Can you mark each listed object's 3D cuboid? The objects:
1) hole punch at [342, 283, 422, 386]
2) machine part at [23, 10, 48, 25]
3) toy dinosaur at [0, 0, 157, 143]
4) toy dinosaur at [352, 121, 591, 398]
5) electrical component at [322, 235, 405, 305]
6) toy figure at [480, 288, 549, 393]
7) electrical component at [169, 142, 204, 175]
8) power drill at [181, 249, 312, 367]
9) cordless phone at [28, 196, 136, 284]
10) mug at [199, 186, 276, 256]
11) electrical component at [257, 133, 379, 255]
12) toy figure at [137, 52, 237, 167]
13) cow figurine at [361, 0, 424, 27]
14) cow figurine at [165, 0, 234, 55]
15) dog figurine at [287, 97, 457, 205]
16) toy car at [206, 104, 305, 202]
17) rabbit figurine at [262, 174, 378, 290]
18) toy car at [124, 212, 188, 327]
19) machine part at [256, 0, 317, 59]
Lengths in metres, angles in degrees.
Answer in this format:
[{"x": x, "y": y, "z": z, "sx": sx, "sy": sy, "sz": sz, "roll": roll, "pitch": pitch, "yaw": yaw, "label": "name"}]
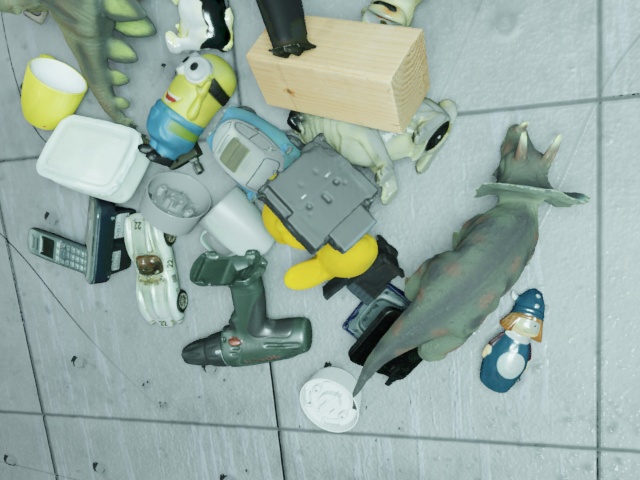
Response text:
[{"x": 0.105, "y": 0.134, "z": 0.803, "sx": 0.115, "sy": 0.092, "sz": 0.142, "roll": 30, "pitch": 108, "yaw": -23, "label": "hole punch"}, {"x": -0.383, "y": -0.437, "z": 0.808, "sx": 0.079, "sy": 0.079, "sz": 0.243, "roll": 37, "pitch": 108, "yaw": 5, "label": "machine part"}, {"x": -0.328, "y": -0.341, "z": 0.729, "sx": 0.199, "sy": 0.105, "sz": 0.470, "roll": 4, "pitch": 131, "yaw": 1, "label": "toy dinosaur"}, {"x": 0.185, "y": 0.035, "z": 0.655, "sx": 0.131, "sy": 0.192, "sz": 0.405, "roll": 35, "pitch": 73, "yaw": 14, "label": "toy dinosaur"}, {"x": 0.062, "y": 0.055, "z": 0.787, "sx": 0.047, "sy": 0.075, "sz": 0.119, "roll": 41, "pitch": 108, "yaw": -21, "label": "electrical component"}, {"x": 0.279, "y": 0.142, "z": 0.763, "sx": 0.064, "sy": 0.058, "sz": 0.154, "roll": 12, "pitch": 108, "yaw": -27, "label": "toy figure"}, {"x": -0.224, "y": -0.141, "z": 0.858, "sx": 0.063, "sy": 0.021, "sz": 0.094, "roll": -27, "pitch": 95, "yaw": 19, "label": "electrical component"}, {"x": -0.136, "y": 0.119, "z": 0.834, "sx": 0.232, "sy": 0.086, "sz": 0.207, "roll": -4, "pitch": 120, "yaw": 11, "label": "power drill"}, {"x": -0.415, "y": -0.016, "z": 0.910, "sx": 0.184, "sy": 0.089, "sz": 0.146, "roll": 16, "pitch": 106, "yaw": 16, "label": "cordless phone"}, {"x": -0.129, "y": -0.010, "z": 0.830, "sx": 0.107, "sy": 0.081, "sz": 0.109, "roll": 43, "pitch": 105, "yaw": -7, "label": "mug"}, {"x": 0.005, "y": -0.049, "z": 0.677, "sx": 0.134, "sy": 0.058, "sz": 0.115, "roll": 45, "pitch": 82, "yaw": 2, "label": "electrical component"}, {"x": -0.196, "y": -0.193, "z": 0.795, "sx": 0.082, "sy": 0.089, "sz": 0.180, "roll": 37, "pitch": 103, "yaw": 14, "label": "toy figure"}, {"x": 0.109, "y": -0.332, "z": 0.681, "sx": 0.085, "sy": 0.127, "sz": 0.195, "roll": 28, "pitch": 94, "yaw": 7, "label": "cow figurine"}, {"x": -0.175, "y": -0.355, "z": 0.772, "sx": 0.098, "sy": 0.068, "sz": 0.167, "roll": 0, "pitch": 106, "yaw": 10, "label": "cow figurine"}, {"x": 0.068, "y": -0.168, "z": 0.739, "sx": 0.172, "sy": 0.121, "sz": 0.191, "roll": -40, "pitch": 69, "yaw": -13, "label": "dog figurine"}, {"x": -0.100, "y": -0.126, "z": 0.785, "sx": 0.162, "sy": 0.103, "sz": 0.109, "roll": 41, "pitch": 109, "yaw": 2, "label": "toy car"}, {"x": -0.002, "y": -0.002, "z": 0.758, "sx": 0.173, "sy": 0.122, "sz": 0.162, "roll": 35, "pitch": 117, "yaw": 23, "label": "rabbit figurine"}, {"x": -0.274, "y": 0.050, "z": 0.896, "sx": 0.074, "sy": 0.056, "sz": 0.201, "roll": -5, "pitch": 100, "yaw": 17, "label": "toy car"}, {"x": -0.052, "y": -0.280, "z": 0.630, "sx": 0.084, "sy": 0.039, "sz": 0.138, "roll": -21, "pitch": 88, "yaw": 9, "label": "machine part"}]
